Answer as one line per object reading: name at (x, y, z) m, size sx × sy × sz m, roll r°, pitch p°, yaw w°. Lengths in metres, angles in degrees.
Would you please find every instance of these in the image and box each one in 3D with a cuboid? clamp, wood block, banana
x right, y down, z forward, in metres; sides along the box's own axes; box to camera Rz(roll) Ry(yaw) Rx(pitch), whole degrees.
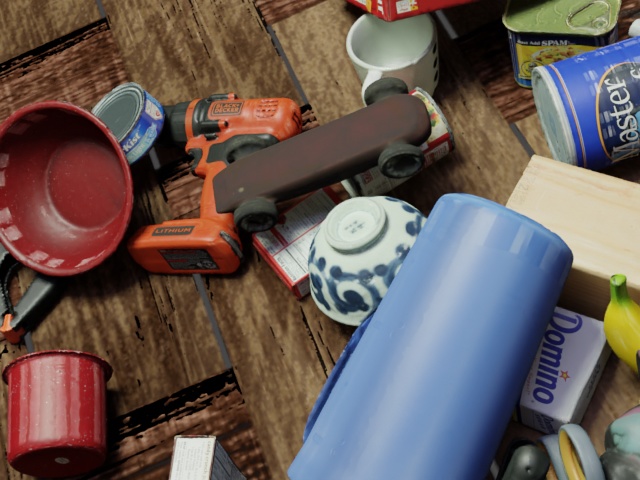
clamp at (-0.274, 0.000, 1.044) m, size 0.164 × 0.036 × 0.210 m, roll -8°, pitch 58°, yaw 4°
wood block at (0.250, 0.018, 0.840) m, size 0.206 × 0.091 × 0.090 m, roll 20°, pitch 66°, yaw 27°
clamp at (0.121, 0.214, 0.751) m, size 0.039 × 0.120 × 0.171 m, roll 25°, pitch 95°, yaw 16°
banana at (0.285, 0.096, 0.782) m, size 0.198 × 0.070 × 0.037 m, roll 29°, pitch 61°, yaw 3°

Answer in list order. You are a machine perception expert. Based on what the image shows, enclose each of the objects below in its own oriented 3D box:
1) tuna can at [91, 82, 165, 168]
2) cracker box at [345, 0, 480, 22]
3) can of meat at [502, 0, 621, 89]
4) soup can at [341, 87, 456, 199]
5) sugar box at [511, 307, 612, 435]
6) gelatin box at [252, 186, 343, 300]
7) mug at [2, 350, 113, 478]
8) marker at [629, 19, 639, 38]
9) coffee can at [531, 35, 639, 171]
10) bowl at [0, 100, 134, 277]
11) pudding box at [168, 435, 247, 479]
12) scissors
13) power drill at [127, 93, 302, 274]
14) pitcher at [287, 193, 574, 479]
tuna can at (-0.193, -0.110, 1.044) m, size 0.086 × 0.033 × 0.086 m, roll -24°, pitch 47°, yaw 28°
cracker box at (0.104, -0.274, 1.021) m, size 0.164 × 0.072 × 0.214 m, roll -15°, pitch 23°, yaw -9°
can of meat at (0.226, -0.184, 0.988) m, size 0.102 × 0.084 × 0.057 m, roll 7°, pitch 59°, yaw 21°
soup can at (0.064, -0.085, 0.980) m, size 0.102 × 0.068 × 0.068 m, roll -32°, pitch 54°, yaw -5°
sugar box at (0.135, 0.085, 0.856) m, size 0.176 × 0.048 × 0.093 m, roll 17°, pitch 62°, yaw 28°
gelatin box at (-0.006, 0.001, 0.966) m, size 0.089 × 0.030 × 0.073 m, roll -36°, pitch 56°, yaw -8°
mug at (-0.228, 0.154, 0.902) m, size 0.117 × 0.093 × 0.081 m, roll -31°, pitch 53°, yaw 33°
marker at (0.340, -0.172, 0.985) m, size 0.020 × 0.020 × 0.121 m, roll -43°, pitch 56°, yaw -14°
coffee can at (0.266, -0.121, 0.921) m, size 0.140 × 0.102 × 0.103 m, roll -17°, pitch 54°, yaw 5°
bowl at (-0.232, -0.049, 0.992) m, size 0.162 × 0.055 × 0.162 m, roll 3°, pitch 100°, yaw 20°
pudding box at (-0.089, 0.216, 0.808) m, size 0.039 × 0.090 × 0.113 m, roll -5°, pitch 56°, yaw 12°
scissors at (0.198, 0.211, 0.729) m, size 0.016 × 0.096 × 0.202 m, roll -14°, pitch 49°, yaw -10°
power drill at (-0.120, -0.059, 1.023) m, size 0.185 × 0.057 × 0.187 m, roll -1°, pitch 57°, yaw 25°
pitcher at (0.080, 0.092, 0.778) m, size 0.149 × 0.145 × 0.243 m, roll 25°, pitch 86°, yaw 14°
